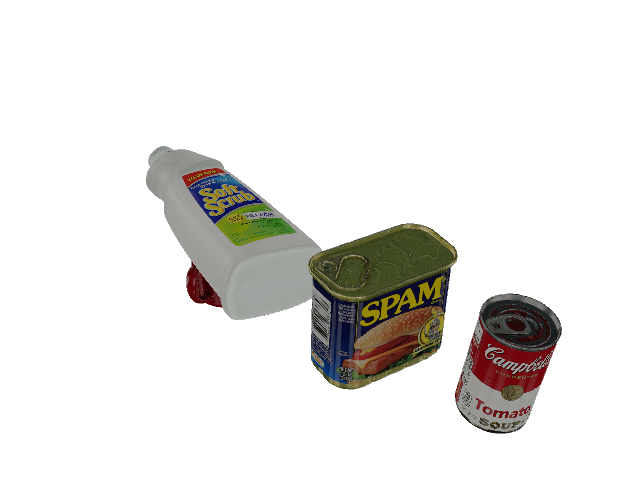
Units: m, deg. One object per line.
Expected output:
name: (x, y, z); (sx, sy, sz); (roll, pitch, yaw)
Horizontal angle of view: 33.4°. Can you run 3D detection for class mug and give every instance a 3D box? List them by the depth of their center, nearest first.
mug: (-0.113, 0.029, 1.220); (0.093, 0.081, 0.117); (15, 37, 25)

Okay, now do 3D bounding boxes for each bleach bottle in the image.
bleach bottle: (-0.103, -0.023, 1.007); (0.102, 0.068, 0.251); (-12, 35, -32)

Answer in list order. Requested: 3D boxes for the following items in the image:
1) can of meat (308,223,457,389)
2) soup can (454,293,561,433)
can of meat: (0.041, 0.046, 0.743); (0.101, 0.084, 0.057); (-19, 39, -28)
soup can: (0.156, 0.105, 0.902); (0.068, 0.102, 0.068); (7, 37, -5)
